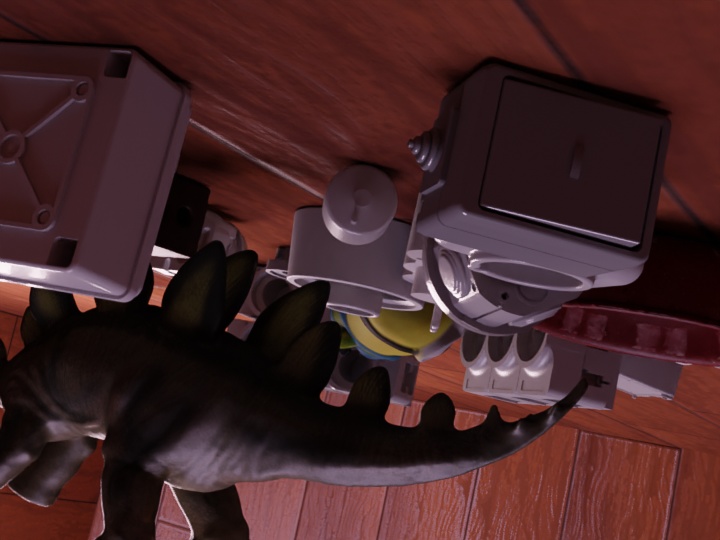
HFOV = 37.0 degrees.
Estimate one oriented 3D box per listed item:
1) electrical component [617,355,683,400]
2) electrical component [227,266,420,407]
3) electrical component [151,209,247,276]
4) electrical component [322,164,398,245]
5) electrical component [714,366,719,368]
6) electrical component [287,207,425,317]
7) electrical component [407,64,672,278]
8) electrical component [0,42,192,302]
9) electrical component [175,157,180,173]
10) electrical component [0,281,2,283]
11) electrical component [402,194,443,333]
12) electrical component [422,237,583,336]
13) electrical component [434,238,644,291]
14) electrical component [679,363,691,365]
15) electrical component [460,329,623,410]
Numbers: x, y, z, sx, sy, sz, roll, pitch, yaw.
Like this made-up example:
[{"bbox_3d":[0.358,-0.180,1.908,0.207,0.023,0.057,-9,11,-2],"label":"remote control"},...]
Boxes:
[{"bbox_3d":[0.210,0.061,0.878,0.096,0.061,0.062,22,169,-13],"label":"electrical component"},{"bbox_3d":[-0.036,0.061,1.041,0.186,0.105,0.060,8,170,24],"label":"electrical component"},{"bbox_3d":[-0.125,-0.017,0.837,0.078,0.058,0.057,6,166,36],"label":"electrical component"},{"bbox_3d":[-0.002,-0.034,0.617,0.040,0.040,0.078,13,171,-3],"label":"electrical component"},{"bbox_3d":[0.248,0.044,0.755,0.062,0.043,0.043,21,167,-39],"label":"electrical component"},{"bbox_3d":[0.000,0.000,0.761,0.108,0.060,0.108,12,171,2],"label":"electrical component"},{"bbox_3d":[0.067,-0.039,0.424,0.096,0.061,0.061,14,171,-13],"label":"electrical component"},{"bbox_3d":[-0.148,-0.048,0.511,0.109,0.108,0.056,8,167,24],"label":"electrical component"},{"bbox_3d":[-0.134,-0.054,0.652,0.040,0.046,0.040,12,171,2],"label":"electrical component"},{"bbox_3d":[-0.295,-0.035,0.804,0.108,0.108,0.060,14,177,-9],"label":"electrical component"},{"bbox_3d":[0.052,0.001,0.656,0.052,0.073,0.138,12,171,3],"label":"electrical component"},{"bbox_3d":[0.076,-0.008,0.552,0.080,0.080,0.051,14,166,-12],"label":"electrical component"},{"bbox_3d":[0.084,-0.026,0.494,0.095,0.059,0.054,16,170,-21],"label":"electrical component"},{"bbox_3d":[0.227,0.044,0.795,0.078,0.040,0.040,20,168,-39],"label":"electrical component"},{"bbox_3d":[0.136,0.056,0.829,0.062,0.089,0.150,15,171,-16],"label":"electrical component"}]
